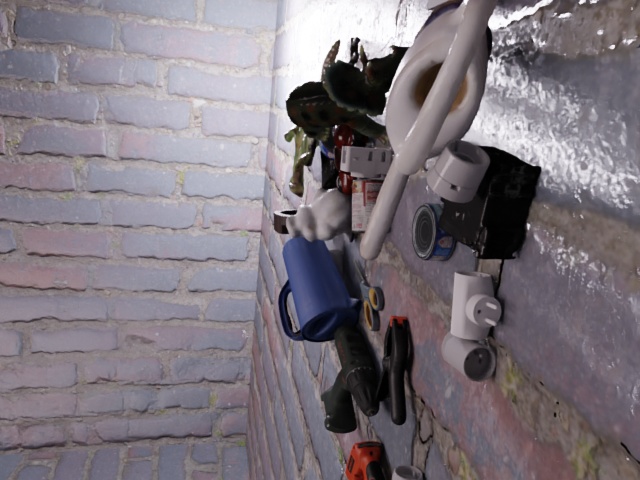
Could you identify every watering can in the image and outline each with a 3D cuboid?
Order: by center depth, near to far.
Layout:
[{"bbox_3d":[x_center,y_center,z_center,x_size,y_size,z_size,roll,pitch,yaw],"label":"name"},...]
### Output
[{"bbox_3d":[0.127,-0.149,0.636,0.229,0.104,0.339,-64,-3,-48],"label":"watering can"}]

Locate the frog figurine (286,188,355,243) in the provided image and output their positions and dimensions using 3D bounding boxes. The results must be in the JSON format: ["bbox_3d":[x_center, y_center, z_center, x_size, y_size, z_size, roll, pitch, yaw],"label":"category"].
[{"bbox_3d":[0.004,-0.060,1.188,0.120,0.159,0.140,119,151,-58],"label":"frog figurine"}]

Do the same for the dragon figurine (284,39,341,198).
[{"bbox_3d":[-0.014,-0.285,1.323,0.249,0.122,0.401,-93,18,-48],"label":"dragon figurine"}]
